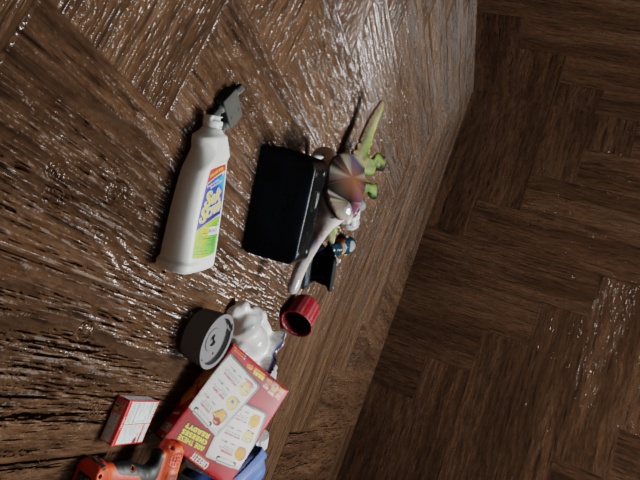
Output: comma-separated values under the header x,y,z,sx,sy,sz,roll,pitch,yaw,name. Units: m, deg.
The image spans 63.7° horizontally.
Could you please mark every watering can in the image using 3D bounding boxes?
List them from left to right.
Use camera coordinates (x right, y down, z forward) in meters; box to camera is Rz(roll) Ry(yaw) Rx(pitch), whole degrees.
x,y,z,sx,sy,sz,roll,pitch,yaw,name
0.003,-0.058,1.149,0.103,0.222,0.353,16,70,-29,watering can

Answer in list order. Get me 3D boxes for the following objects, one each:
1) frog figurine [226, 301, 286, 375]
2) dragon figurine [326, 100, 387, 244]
x,y,z,sx,sy,sz,roll,pitch,yaw,name
-0.164,0.210,1.136,0.157,0.122,0.139,48,64,-25,frog figurine
0.073,-0.191,1.415,0.244,0.123,0.406,-12,116,-59,dragon figurine
